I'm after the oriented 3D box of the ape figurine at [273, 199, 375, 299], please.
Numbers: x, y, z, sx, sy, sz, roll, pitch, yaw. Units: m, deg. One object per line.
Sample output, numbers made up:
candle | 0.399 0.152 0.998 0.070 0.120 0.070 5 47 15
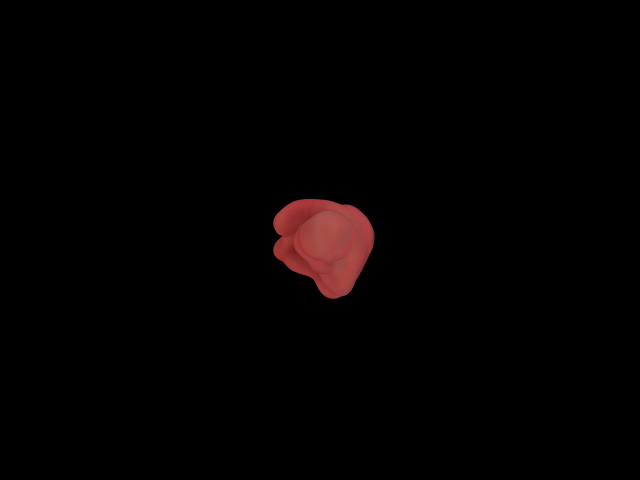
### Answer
ape figurine | 0.004 0.001 0.400 0.076 0.092 0.078 -18 79 -3
